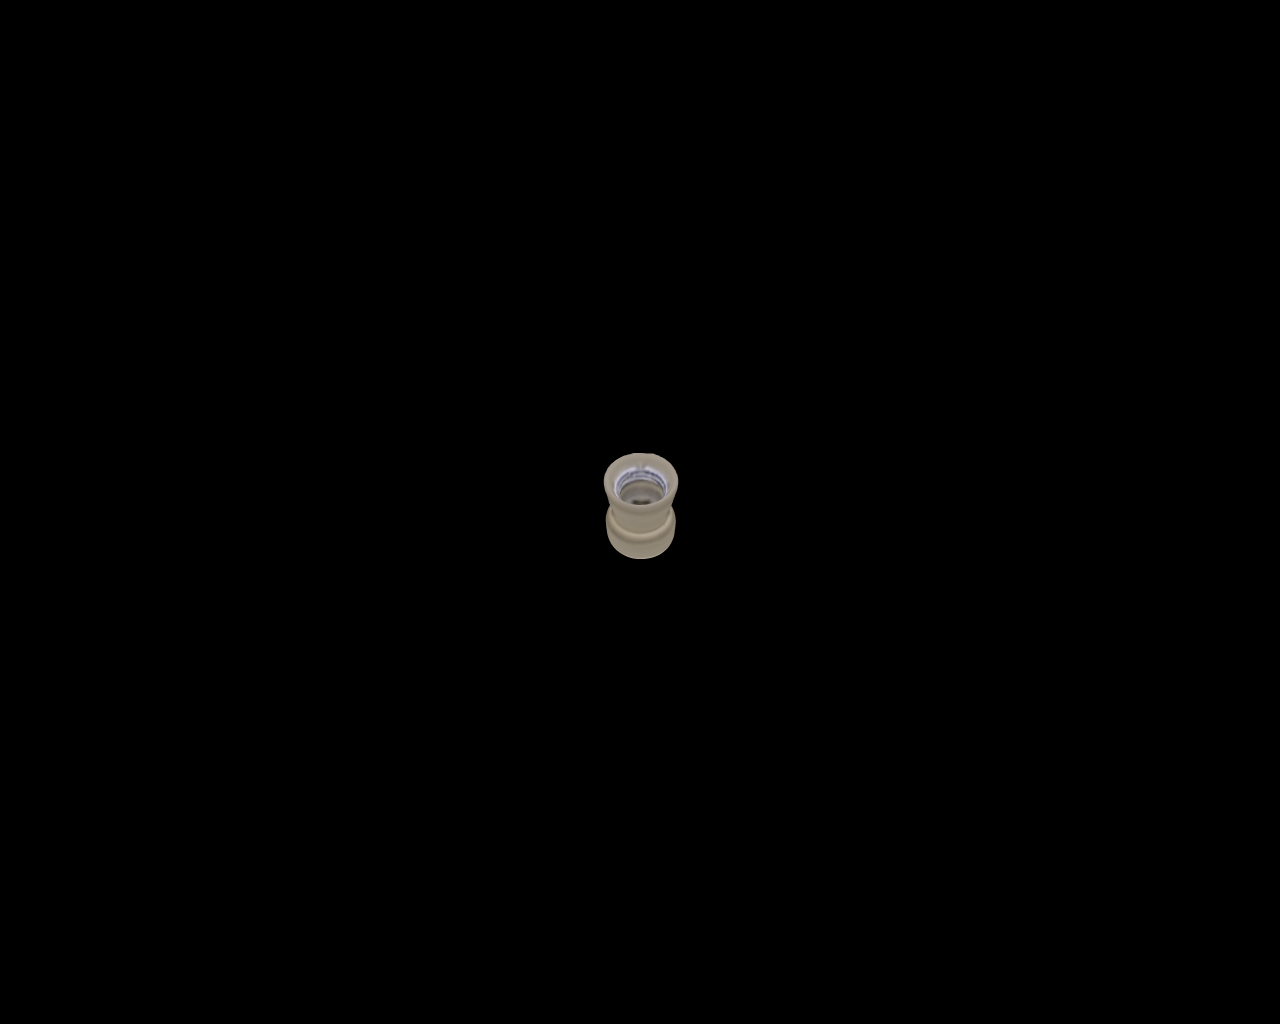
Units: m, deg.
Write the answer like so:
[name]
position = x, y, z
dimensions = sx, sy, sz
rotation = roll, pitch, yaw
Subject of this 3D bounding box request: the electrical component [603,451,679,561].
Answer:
[electrical component]
position = 0.001, -0.003, 0.650
dimensions = 0.045, 0.045, 0.055
rotation = 0, -39, 0
